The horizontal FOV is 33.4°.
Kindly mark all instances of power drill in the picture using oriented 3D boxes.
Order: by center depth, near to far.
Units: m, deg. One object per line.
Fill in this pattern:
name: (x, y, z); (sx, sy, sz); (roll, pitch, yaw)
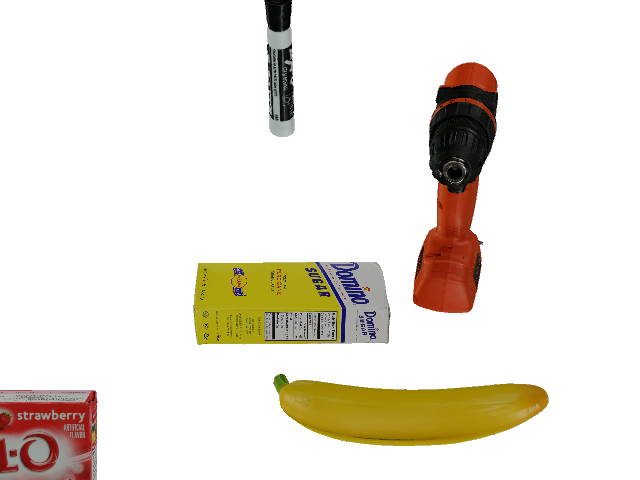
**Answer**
power drill: (0.113, -0.036, 0.888); (0.057, 0.188, 0.184); (9, 31, 9)

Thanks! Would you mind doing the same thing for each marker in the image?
marker: (-0.029, -0.126, 0.760); (0.020, 0.020, 0.121); (0, -45, 0)

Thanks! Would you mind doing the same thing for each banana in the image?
banana: (0.054, 0.112, 0.729); (0.198, 0.037, 0.069); (3, 30, 14)

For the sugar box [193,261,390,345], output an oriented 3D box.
sugar box: (-0.027, 0.056, 0.991); (0.176, 0.048, 0.093); (-3, 27, -2)

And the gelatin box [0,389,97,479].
gelatin box: (-0.158, 0.113, 0.535); (0.089, 0.073, 0.030); (1, 6, -4)
